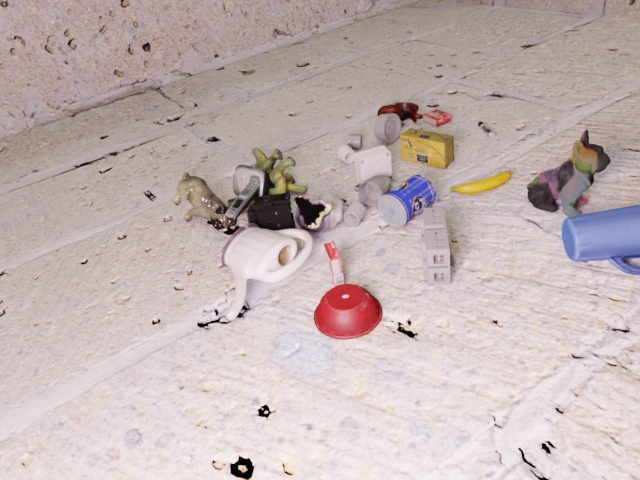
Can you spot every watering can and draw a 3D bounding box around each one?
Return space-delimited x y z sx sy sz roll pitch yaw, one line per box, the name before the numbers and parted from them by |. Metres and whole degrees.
watering can | -0.172 0.061 1.325 0.225 0.102 0.353 17 42 35

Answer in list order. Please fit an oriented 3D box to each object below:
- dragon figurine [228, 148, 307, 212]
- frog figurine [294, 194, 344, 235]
dragon figurine | -0.201 -0.183 1.696 0.245 0.119 0.415 -35 39 -19
frog figurine | 0.005 -0.076 1.506 0.137 0.123 0.159 -5 -3 23
